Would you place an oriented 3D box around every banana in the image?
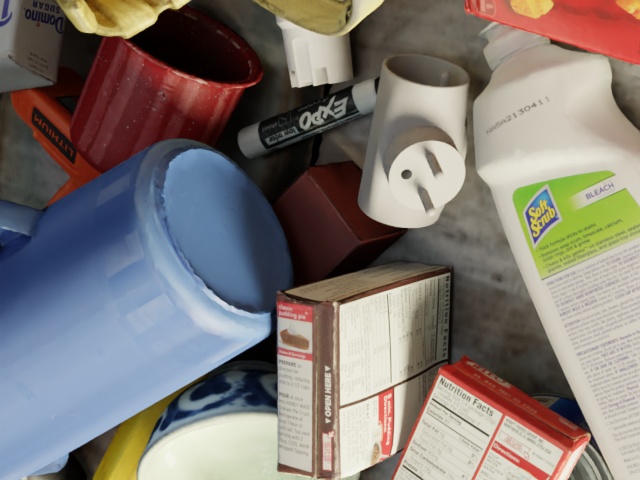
[{"bbox_3d":[-0.108,0.129,0.657,0.037,0.069,0.198,25,103,-14],"label":"banana"}]

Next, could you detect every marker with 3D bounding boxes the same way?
[{"bbox_3d":[0.007,-0.071,0.581,0.121,0.020,0.020,-18,88,33],"label":"marker"}]

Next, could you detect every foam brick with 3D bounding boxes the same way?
[{"bbox_3d":[-0.004,0.001,0.579,0.078,0.052,0.051,-43,75,29],"label":"foam brick"}]

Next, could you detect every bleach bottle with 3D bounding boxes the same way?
[{"bbox_3d":[0.143,0.007,0.486,0.103,0.068,0.251,-27,80,29],"label":"bleach bottle"}]

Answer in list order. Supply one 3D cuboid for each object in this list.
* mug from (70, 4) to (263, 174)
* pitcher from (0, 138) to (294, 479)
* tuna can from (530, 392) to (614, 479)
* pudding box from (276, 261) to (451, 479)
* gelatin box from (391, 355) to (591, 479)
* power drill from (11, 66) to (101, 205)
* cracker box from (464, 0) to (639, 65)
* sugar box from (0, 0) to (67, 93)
[{"bbox_3d":[-0.096,-0.087,0.607,0.117,0.093,0.082,54,127,37],"label":"mug"},{"bbox_3d":[-0.142,0.039,0.560,0.243,0.149,0.145,-29,77,30],"label":"pitcher"},{"bbox_3d":[0.113,0.122,0.538,0.086,0.033,0.086,5,100,31],"label":"tuna can"},{"bbox_3d":[0.025,0.062,0.536,0.039,0.113,0.090,4,99,34],"label":"pudding box"},{"bbox_3d":[0.078,0.112,0.518,0.073,0.030,0.089,31,113,26],"label":"gelatin box"},{"bbox_3d":[-0.191,-0.017,0.691,0.184,0.057,0.188,40,119,16],"label":"power drill"},{"bbox_3d":[0.161,-0.141,0.405,0.214,0.072,0.164,24,140,27],"label":"cracker box"},{"bbox_3d":[-0.191,-0.176,0.637,0.093,0.048,0.176,-3,73,31],"label":"sugar box"}]
